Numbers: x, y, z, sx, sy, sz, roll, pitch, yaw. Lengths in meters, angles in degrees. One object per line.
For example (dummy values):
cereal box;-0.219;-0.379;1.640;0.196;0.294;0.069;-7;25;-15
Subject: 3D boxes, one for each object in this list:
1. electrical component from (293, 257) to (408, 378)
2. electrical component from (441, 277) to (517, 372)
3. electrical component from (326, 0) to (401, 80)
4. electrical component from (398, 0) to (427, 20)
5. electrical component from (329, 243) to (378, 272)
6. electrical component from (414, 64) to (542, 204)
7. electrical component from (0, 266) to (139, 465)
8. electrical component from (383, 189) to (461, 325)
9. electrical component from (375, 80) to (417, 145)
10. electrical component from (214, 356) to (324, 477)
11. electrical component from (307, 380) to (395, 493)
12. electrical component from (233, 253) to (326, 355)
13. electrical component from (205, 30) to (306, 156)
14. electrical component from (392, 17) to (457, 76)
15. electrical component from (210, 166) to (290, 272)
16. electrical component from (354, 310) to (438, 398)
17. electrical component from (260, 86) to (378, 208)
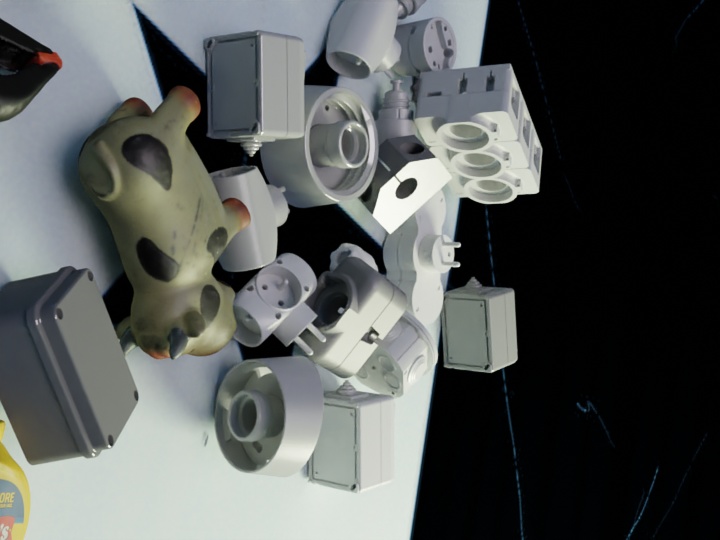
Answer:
electrical component;-0.013;0.040;0.943;0.095;0.054;0.059;-52;135;1
electrical component;0.127;0.053;1.130;0.061;0.062;0.096;-14;103;-50
electrical component;0.012;-0.208;0.988;0.079;0.044;0.077;41;61;-44
electrical component;0.041;-0.257;1.029;0.061;0.035;0.035;-55;131;-30
electrical component;0.000;0.000;0.995;0.061;0.035;0.035;31;68;-50
electrical component;0.119;-0.129;1.055;0.150;0.089;0.061;52;41;-56
electrical component;-0.198;0.063;0.712;0.078;0.057;0.113;-76;153;-66
electrical component;0.066;-0.016;1.043;0.052;0.074;0.138;0;92;-51
electrical component;0.034;-0.141;1.023;0.040;0.040;0.078;-1;93;-51
electrical component;-0.071;0.117;0.868;0.064;0.099;0.099;9;85;-44
electrical component;-0.006;0.146;0.973;0.061;0.062;0.096;-5;96;-51
electrical component;-0.062;0.037;0.895;0.079;0.044;0.077;45;50;1
electrical component;-0.081;-0.139;0.864;0.061;0.062;0.096;-5;96;-51
electrical component;0.059;-0.215;1.044;0.055;0.047;0.055;-4;95;-50
electrical component;-0.086;-0.047;0.879;0.079;0.043;0.077;-28;113;-47
electrical component;0.027;0.075;0.997;0.051;0.080;0.080;-44;124;-34
electrical component;-0.028;-0.108;0.932;0.108;0.060;0.108;-4;95;-51
